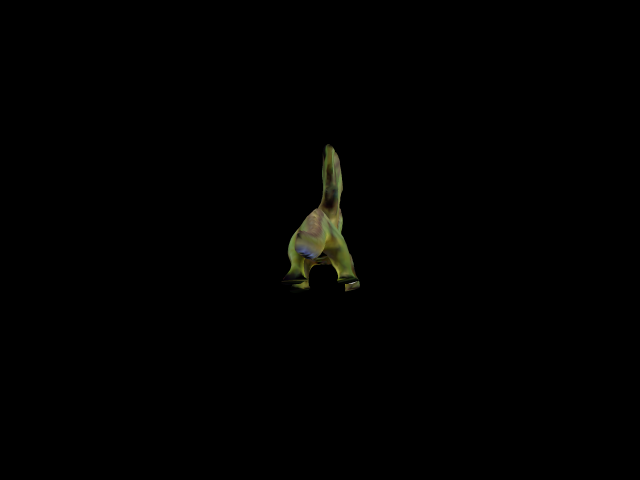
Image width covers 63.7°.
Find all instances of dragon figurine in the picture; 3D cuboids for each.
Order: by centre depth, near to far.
[{"bbox_3d":[0.003,-0.043,0.850,0.122,0.246,0.404,-1,-18,4],"label":"dragon figurine"}]
